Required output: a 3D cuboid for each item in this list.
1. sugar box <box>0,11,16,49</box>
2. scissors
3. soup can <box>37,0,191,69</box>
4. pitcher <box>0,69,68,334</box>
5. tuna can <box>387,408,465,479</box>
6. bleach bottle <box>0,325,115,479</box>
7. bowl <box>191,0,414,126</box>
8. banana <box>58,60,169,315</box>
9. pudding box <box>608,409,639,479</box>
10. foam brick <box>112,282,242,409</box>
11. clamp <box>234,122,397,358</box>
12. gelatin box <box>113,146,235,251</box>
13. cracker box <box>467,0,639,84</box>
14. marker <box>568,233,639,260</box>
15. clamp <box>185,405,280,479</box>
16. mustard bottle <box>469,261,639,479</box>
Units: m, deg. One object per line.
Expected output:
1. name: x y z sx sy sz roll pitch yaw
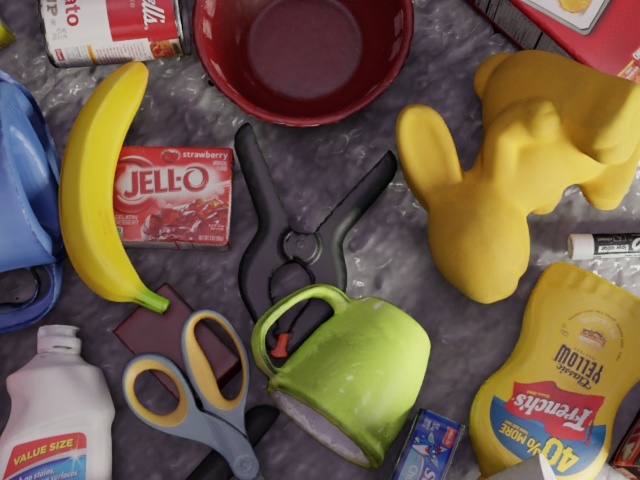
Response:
1. sugar box: -0.332 -0.150 0.809 0.176 0.048 0.093 -31 80 -1
2. scissors: -0.070 0.147 0.707 0.096 0.016 0.202 -13 84 -6
3. soup can: -0.152 -0.166 0.796 0.102 0.068 0.068 -6 79 0
4. pitcher: -0.303 -0.011 0.745 0.243 0.145 0.149 -14 56 2
5. tuna can: 0.066 0.158 0.718 0.034 0.086 0.086 23 80 7
6. bleach bottle: -0.195 0.184 0.731 0.102 0.068 0.251 1 77 -2
7. bowl: -0.012 -0.155 0.797 0.162 0.055 0.162 0 79 1
8. banana: -0.150 -0.038 0.753 0.069 0.037 0.198 1 69 -23
9. pudding box: 0.247 0.114 0.721 0.039 0.090 0.113 34 81 5
10. foam brick: -0.098 0.077 0.755 0.051 0.053 0.078 -44 80 -7
11. clamp: -0.005 0.001 0.775 0.120 0.039 0.171 2 86 2
12. gelatin box: -0.109 -0.031 0.787 0.089 0.030 0.073 2 79 1
13. cracker box: 0.204 -0.210 0.796 0.164 0.072 0.214 -44 80 -8
14. marker: 0.243 0.003 0.779 0.121 0.020 0.020 -2 79 1
15. clamp: -0.099 0.198 0.708 0.209 0.036 0.164 -1 73 -24
16. mustard bottle: 0.158 0.117 0.738 0.096 0.058 0.191 29 81 6
